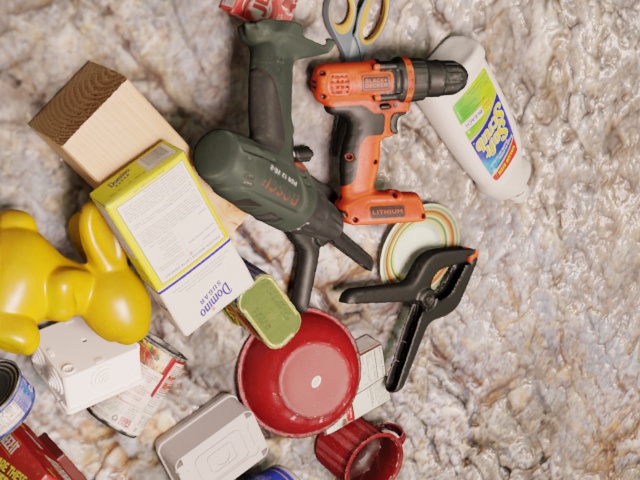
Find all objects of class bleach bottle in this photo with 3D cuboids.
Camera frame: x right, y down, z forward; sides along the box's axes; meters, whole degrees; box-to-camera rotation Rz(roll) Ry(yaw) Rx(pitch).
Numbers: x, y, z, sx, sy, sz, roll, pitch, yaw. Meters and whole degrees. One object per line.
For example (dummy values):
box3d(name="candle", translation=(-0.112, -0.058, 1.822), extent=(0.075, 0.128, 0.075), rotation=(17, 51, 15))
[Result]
box3d(name="bleach bottle", translation=(0.209, -0.137, 1.350), extent=(0.102, 0.068, 0.250), rotation=(-49, 131, -8))

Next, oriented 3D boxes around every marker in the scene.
box3d(name="marker", translation=(-0.059, -0.092, 1.196), extent=(0.120, 0.020, 0.020), rotation=(-9, 113, -33))

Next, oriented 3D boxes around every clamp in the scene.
box3d(name="clamp", translation=(0.120, 0.070, 1.351), extent=(0.209, 0.036, 0.164), rotation=(-46, 124, -18))
box3d(name="clamp", translation=(-0.008, 0.002, 1.258), extent=(0.120, 0.039, 0.171), rotation=(-42, 122, -25))

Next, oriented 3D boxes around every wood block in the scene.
box3d(name="wood block", translation=(-0.178, -0.070, 1.071), extent=(0.090, 0.090, 0.206), rotation=(-49, 129, -10))

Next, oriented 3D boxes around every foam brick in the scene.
box3d(name="foam brick", translation=(-0.286, 0.256, 1.146), extent=(0.051, 0.053, 0.078), rotation=(-41, 128, -17))

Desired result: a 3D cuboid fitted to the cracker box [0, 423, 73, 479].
box3d(name="cracker box", translation=(-0.343, 0.289, 1.044), extent=(0.213, 0.164, 0.072), rotation=(-52, 131, -8))

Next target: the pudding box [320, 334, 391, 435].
box3d(name="pudding box", translation=(0.033, 0.185, 1.362), extent=(0.113, 0.039, 0.090), rotation=(-26, 119, -29))

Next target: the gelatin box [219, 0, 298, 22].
box3d(name="gelatin box", translation=(-0.055, -0.267, 1.121), extent=(0.073, 0.030, 0.089), rotation=(21, 95, -40))

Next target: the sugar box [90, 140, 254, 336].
box3d(name="sugar box", translation=(-0.141, 0.001, 1.039), extent=(0.093, 0.048, 0.176), rotation=(-38, 130, -17))

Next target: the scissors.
box3d(name="scissors", translation=(0.022, -0.202, 1.214), extent=(0.096, 0.016, 0.202), rotation=(18, 96, -38))

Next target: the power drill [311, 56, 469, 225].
box3d(name="power drill", translation=(0.082, -0.114, 1.216), extent=(0.184, 0.057, 0.188), rotation=(-4, 100, -13))

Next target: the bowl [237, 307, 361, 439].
box3d(name="bowl", translation=(-0.015, 0.163, 1.272), extent=(0.161, 0.055, 0.162), rotation=(-1, 94, -21))

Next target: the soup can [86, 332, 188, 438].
box3d(name="soup can", translation=(-0.199, 0.155, 1.159), extent=(0.068, 0.069, 0.102), rotation=(35, 86, -40))

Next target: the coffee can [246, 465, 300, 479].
box3d(name="coffee can", translation=(-0.089, 0.343, 1.276), extent=(0.140, 0.103, 0.103), rotation=(-19, 118, -36))

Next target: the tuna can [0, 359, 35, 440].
box3d(name="tuna can", translation=(-0.326, 0.160, 1.056), extent=(0.086, 0.086, 0.033), rotation=(-40, 129, -17))

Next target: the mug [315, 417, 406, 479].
box3d(name="mug", translation=(0.057, 0.270, 1.385), extent=(0.117, 0.082, 0.093), rotation=(-27, 122, -26))

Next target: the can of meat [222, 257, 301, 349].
box3d(name="can of meat", translation=(-0.076, 0.067, 1.204), extent=(0.057, 0.084, 0.102), rotation=(-44, 128, -14))
